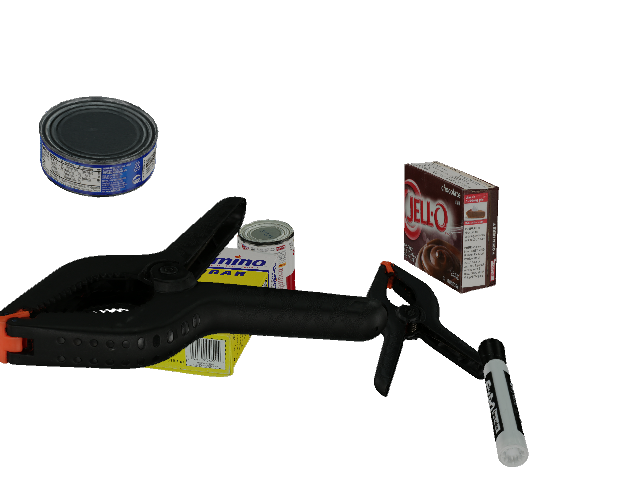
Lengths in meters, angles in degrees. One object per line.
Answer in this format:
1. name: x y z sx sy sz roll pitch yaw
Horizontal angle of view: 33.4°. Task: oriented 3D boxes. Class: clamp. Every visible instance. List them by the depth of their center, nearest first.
1. clamp: -0.088 0.027 0.619 0.209 0.036 0.165 -10 31 -28
2. clamp: 0.104 0.090 1.116 0.120 0.171 0.039 3 -44 -13

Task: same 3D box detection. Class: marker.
1. marker: 0.121 0.104 0.715 0.020 0.020 0.121 0 30 1

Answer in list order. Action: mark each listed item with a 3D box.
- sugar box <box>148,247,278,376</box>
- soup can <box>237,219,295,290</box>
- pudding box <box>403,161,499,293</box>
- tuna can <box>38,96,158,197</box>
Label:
1. sugar box: -0.100 0.056 0.943 0.093 0.048 0.176 6 25 8
2. soup can: -0.064 0.034 1.273 0.068 0.102 0.068 -1 25 0
3. pudding box: 0.110 -0.014 0.918 0.039 0.090 0.114 -8 17 -22
4. tuna can: -0.164 -0.069 0.789 0.086 0.034 0.086 7 39 -6
